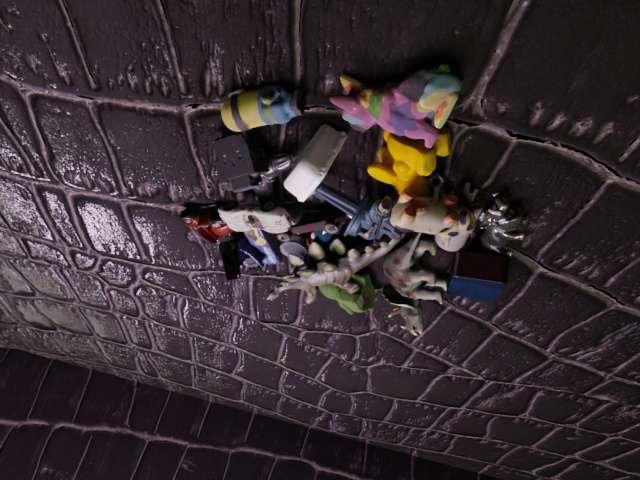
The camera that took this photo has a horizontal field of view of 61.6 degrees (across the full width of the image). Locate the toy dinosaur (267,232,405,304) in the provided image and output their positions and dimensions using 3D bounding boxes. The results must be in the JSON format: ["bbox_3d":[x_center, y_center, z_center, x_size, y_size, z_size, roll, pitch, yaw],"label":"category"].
[{"bbox_3d":[0.039,0.074,1.468,0.472,0.105,0.198,-24,149,21],"label":"toy dinosaur"}]

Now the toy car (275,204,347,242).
[{"bbox_3d":[-0.025,-0.043,1.384,0.202,0.089,0.053,-12,136,24],"label":"toy car"}]

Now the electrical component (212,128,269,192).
[{"bbox_3d":[-0.182,-0.180,1.232,0.115,0.058,0.134,-14,91,36],"label":"electrical component"}]

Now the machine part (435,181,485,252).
[{"bbox_3d":[0.326,-0.048,1.259,0.079,0.079,0.243,13,144,4],"label":"machine part"}]

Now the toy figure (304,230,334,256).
[{"bbox_3d":[-0.001,-0.003,1.471,0.064,0.058,0.154,19,147,-12],"label":"toy figure"}]

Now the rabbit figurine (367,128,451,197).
[{"bbox_3d":[0.184,-0.150,1.126,0.163,0.122,0.173,12,140,24],"label":"rabbit figurine"}]

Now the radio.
[{"bbox_3d":[0.401,0.096,1.380,0.131,0.073,0.229,9,163,12],"label":"radio"}]

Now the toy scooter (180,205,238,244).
[{"bbox_3d":[-0.298,-0.037,1.527,0.184,0.075,0.135,1,142,26],"label":"toy scooter"}]

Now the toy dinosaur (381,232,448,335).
[{"bbox_3d":[0.237,0.090,1.466,0.192,0.131,0.404,-2,135,24],"label":"toy dinosaur"}]

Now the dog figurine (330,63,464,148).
[{"bbox_3d":[0.135,-0.268,1.006,0.219,0.108,0.191,19,146,0],"label":"dog figurine"}]

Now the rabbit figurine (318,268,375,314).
[{"bbox_3d":[0.080,0.151,1.636,0.170,0.121,0.159,13,157,37],"label":"rabbit figurine"}]

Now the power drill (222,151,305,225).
[{"bbox_3d":[-0.117,-0.125,1.328,0.232,0.086,0.207,-5,144,30],"label":"power drill"}]

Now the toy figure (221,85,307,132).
[{"bbox_3d":[-0.121,-0.273,1.111,0.180,0.089,0.082,2,135,23],"label":"toy figure"}]

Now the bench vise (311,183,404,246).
[{"bbox_3d":[0.082,-0.072,1.242,0.241,0.129,0.223,29,177,2],"label":"bench vise"}]

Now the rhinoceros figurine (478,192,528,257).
[{"bbox_3d":[0.421,-0.038,1.249,0.112,0.073,0.190,18,149,17],"label":"rhinoceros figurine"}]

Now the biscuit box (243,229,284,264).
[{"bbox_3d":[-0.161,-0.010,1.521,0.059,0.063,0.202,1,142,22],"label":"biscuit box"}]

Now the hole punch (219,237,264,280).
[{"bbox_3d":[-0.228,0.048,1.549,0.092,0.115,0.142,-16,-178,-26],"label":"hole punch"}]

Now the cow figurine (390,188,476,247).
[{"bbox_3d":[0.243,-0.043,1.140,0.195,0.085,0.127,5,156,-16],"label":"cow figurine"}]

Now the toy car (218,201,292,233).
[{"bbox_3d":[-0.165,-0.056,1.339,0.202,0.056,0.073,2,140,26],"label":"toy car"}]
